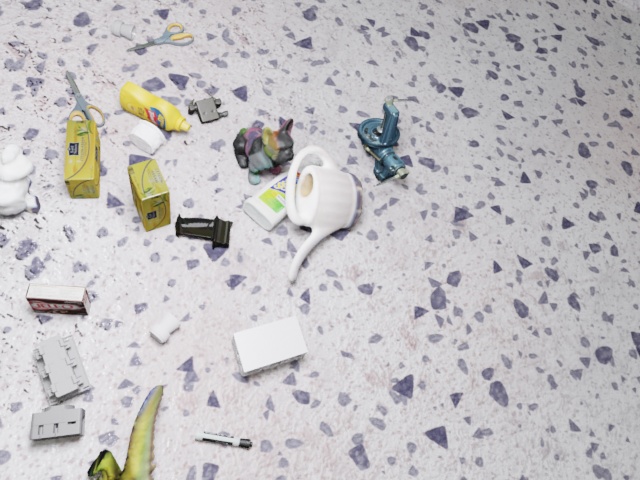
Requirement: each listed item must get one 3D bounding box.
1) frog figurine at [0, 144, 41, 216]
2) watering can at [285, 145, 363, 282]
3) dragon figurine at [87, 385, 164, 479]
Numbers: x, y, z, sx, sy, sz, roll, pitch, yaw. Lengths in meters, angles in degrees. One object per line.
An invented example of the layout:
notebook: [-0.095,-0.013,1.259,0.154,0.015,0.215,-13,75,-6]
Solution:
frog figurine: [-0.700,-0.135,1.148,0.123,0.156,0.140,-5,66,-16]
watering can: [0.004,-0.067,1.328,0.224,0.104,0.349,6,85,-36]
dragon figurine: [-0.339,0.515,0.972,0.241,0.121,0.418,39,61,-14]
